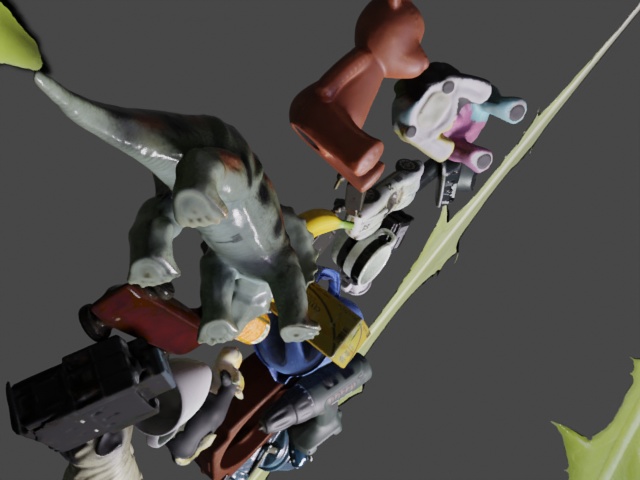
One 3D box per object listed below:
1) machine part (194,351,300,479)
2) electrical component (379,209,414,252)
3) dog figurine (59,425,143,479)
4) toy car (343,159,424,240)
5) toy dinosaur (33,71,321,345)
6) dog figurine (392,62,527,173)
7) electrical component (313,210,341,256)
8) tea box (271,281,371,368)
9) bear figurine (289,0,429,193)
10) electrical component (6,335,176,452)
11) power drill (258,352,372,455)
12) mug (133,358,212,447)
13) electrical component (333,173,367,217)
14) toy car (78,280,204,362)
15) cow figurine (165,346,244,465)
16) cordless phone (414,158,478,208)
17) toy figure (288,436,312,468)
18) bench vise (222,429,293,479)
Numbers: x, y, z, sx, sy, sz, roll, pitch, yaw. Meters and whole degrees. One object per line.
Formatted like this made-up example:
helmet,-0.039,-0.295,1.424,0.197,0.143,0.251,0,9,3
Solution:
machine part,-0.134,0.297,0.924,0.201,0.087,0.200,-35,151,-34
electrical component,0.127,-0.001,1.047,0.075,0.048,0.119,-11,131,-58
dog figurine,-0.254,0.267,0.653,0.172,0.121,0.190,-141,-113,-80
toy car,0.112,-0.072,0.903,0.202,0.056,0.073,-36,152,-35
toy dinosaur,-0.090,-0.029,0.487,0.131,0.192,0.404,-14,138,4
dog figurine,0.159,-0.184,0.731,0.191,0.219,0.108,15,113,-21
electrical component,-0.002,-0.003,0.828,0.094,0.021,0.063,-51,158,-6
tea box,-0.019,0.094,0.740,0.068,0.170,0.098,-51,156,-10
bear figurine,0.063,-0.169,0.583,0.196,0.132,0.120,-46,170,-3
electrical component,-0.214,0.149,0.526,0.134,0.058,0.114,-23,156,-13
power drill,-0.016,0.300,0.956,0.232,0.086,0.207,-29,142,-28
mug,-0.183,0.200,0.681,0.107,0.081,0.109,-13,110,-72
electrical component,0.046,-0.081,0.785,0.102,0.045,0.078,92,12,-58
toy car,-0.174,0.081,0.574,0.089,0.053,0.202,-31,154,-1
cow figurine,-0.159,0.227,0.758,0.167,0.098,0.068,-41,148,-26
cordless phone,0.213,-0.104,1.050,0.184,0.089,0.146,-35,154,-13
toy figure,-0.028,0.377,1.067,0.064,0.058,0.154,-53,-177,36
bench vise,-0.113,0.449,1.112,0.240,0.129,0.223,34,73,-49
